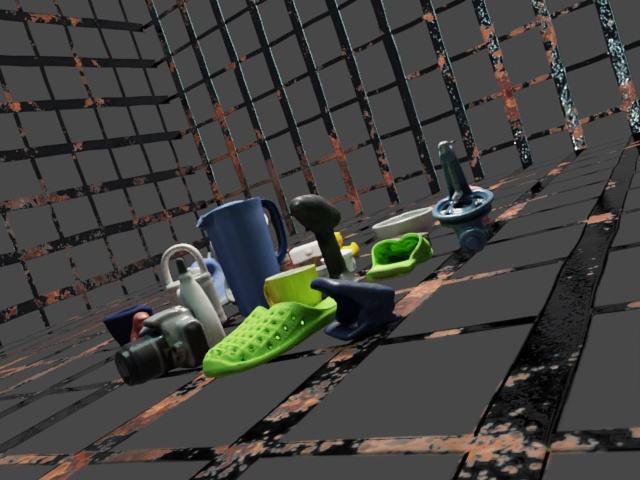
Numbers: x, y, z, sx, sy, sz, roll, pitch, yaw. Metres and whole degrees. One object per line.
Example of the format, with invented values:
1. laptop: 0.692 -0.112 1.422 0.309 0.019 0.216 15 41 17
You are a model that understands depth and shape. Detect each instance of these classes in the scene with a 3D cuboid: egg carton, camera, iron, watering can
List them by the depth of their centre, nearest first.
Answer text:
1. camera: -0.270 0.174 0.943 0.137 0.101 0.142 -22 6 -38
2. watering can: -0.283 0.103 1.250 0.101 0.194 0.172 -20 5 -19
3. iron: -0.310 0.117 1.525 0.118 0.141 0.258 -18 5 11
4. egg carton: -0.025 0.046 1.675 0.150 0.069 0.107 -18 5 3

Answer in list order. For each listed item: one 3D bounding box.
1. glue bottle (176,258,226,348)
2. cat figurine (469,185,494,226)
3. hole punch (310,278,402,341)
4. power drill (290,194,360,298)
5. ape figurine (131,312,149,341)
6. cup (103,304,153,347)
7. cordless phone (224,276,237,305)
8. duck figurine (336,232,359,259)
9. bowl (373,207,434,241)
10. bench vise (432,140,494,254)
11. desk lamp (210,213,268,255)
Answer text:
1. glue bottle: -0.218 0.114 0.999 0.037 0.173 0.078 -23 7 -42
2. cat figurine: 0.366 -0.086 1.370 0.067 0.118 0.128 -18 5 2
3. hole punch: 0.049 0.083 0.810 0.101 0.091 0.108 -20 5 -19
4. power drill: 0.011 0.004 1.160 0.075 0.208 0.230 -17 5 13
5. ape figurine: -0.344 0.188 1.132 0.078 0.092 0.076 -23 7 -43
6. cup: -0.404 0.196 1.254 0.117 0.095 0.092 -17 5 20
7. cordless phone: -0.183 0.059 1.435 0.147 0.185 0.094 -18 5 3
8. duck figurine: 0.051 0.020 1.579 0.104 0.086 0.078 -17 5 16
9. bowl: 0.226 -0.026 1.495 0.167 0.075 0.167 -18 5 2
10. bench vise: 0.269 -0.088 1.146 0.121 0.220 0.207 -19 5 -1
11. desk lamp: -0.190 0.032 1.605 0.202 0.213 0.118 -15 6 35
